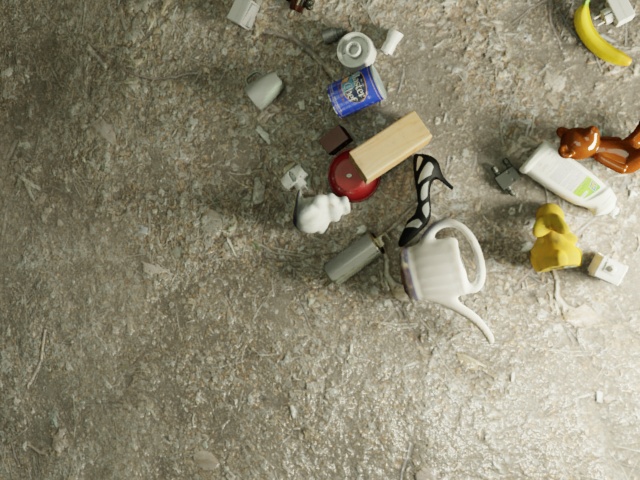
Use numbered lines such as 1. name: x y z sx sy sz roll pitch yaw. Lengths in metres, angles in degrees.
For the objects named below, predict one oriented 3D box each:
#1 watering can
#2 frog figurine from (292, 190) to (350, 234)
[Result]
1. watering can: 0.335 0.119 1.383 0.223 0.104 0.348 -13 88 19
2. frog figurine: 0.005 -0.075 1.482 0.159 0.125 0.134 9 130 9
